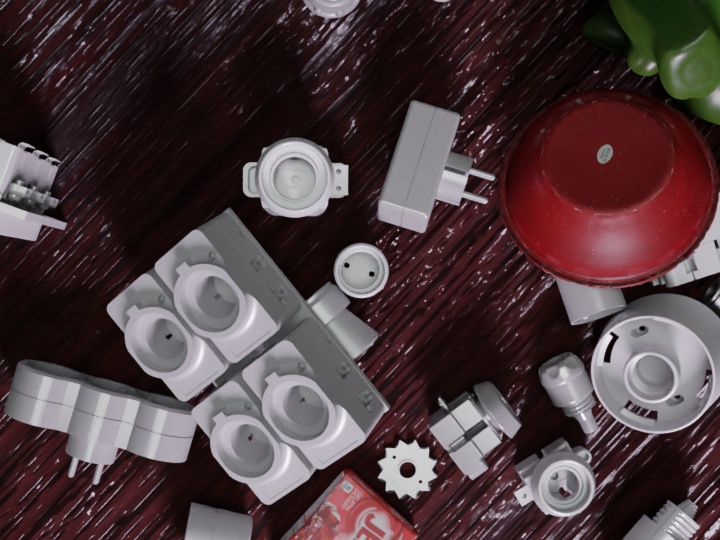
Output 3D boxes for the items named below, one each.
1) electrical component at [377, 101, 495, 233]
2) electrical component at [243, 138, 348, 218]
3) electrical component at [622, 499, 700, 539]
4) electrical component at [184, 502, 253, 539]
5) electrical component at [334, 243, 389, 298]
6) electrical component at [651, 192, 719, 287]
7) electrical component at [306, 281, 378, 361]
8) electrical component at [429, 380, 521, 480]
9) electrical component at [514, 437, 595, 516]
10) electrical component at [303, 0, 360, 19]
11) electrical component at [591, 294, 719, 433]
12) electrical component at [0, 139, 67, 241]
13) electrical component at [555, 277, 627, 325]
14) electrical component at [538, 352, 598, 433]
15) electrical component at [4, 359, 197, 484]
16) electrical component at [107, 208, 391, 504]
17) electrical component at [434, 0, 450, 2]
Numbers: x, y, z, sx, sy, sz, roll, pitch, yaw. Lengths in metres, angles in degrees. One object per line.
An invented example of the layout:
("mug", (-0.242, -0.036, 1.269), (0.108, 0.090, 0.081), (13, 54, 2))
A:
("electrical component", (0.061, -0.070, 0.794), (0.076, 0.047, 0.083), (17, 79, 4))
("electrical component", (-0.048, -0.067, 0.795), (0.078, 0.057, 0.058), (0, 91, -3))
("electrical component", (0.228, 0.208, 0.820), (0.043, 0.043, 0.081), (41, 89, -3))
("electrical component", (-0.107, 0.204, 0.800), (0.047, 0.055, 0.055), (11, 91, -6))
("electrical component", (0.000, 0.000, 0.804), (0.040, 0.046, 0.040), (0, 91, -3))
("electrical component", (0.261, -0.028, 0.813), (0.089, 0.050, 0.055), (-18, 92, -2))
("electrical component", (-0.020, 0.042, 0.805), (0.045, 0.045, 0.055), (-41, 92, -1))
("electrical component", (0.087, 0.116, 0.811), (0.055, 0.048, 0.066), (-37, 93, 6))
("electrical component", (0.149, 0.157, 0.809), (0.066, 0.055, 0.048), (-31, 92, -2))
("electrical component", (-0.021, -0.214, 0.790), (0.048, 0.062, 0.048), (0, 91, -2))
("electrical component", (0.225, 0.071, 0.808), (0.099, 0.064, 0.099), (6, 104, 24))
("electrical component", (-0.252, -0.060, 0.754), (0.079, 0.121, 0.063), (20, 88, -3))
("electrical component", (0.167, -0.004, 0.811), (0.043, 0.043, 0.081), (-16, 77, -2))
("electrical component", (0.163, 0.095, 0.819), (0.035, 0.035, 0.061), (-28, 95, -2))
("electrical component", (-0.195, 0.120, 0.795), (0.138, 0.052, 0.073), (16, 91, -3))
("electrical component", (-0.083, 0.065, 0.774), (0.105, 0.060, 0.186), (-38, 93, 26))
("electrical component", (0.069, -0.251, 0.795), (0.054, 0.059, 0.095), (31, 90, -2))
